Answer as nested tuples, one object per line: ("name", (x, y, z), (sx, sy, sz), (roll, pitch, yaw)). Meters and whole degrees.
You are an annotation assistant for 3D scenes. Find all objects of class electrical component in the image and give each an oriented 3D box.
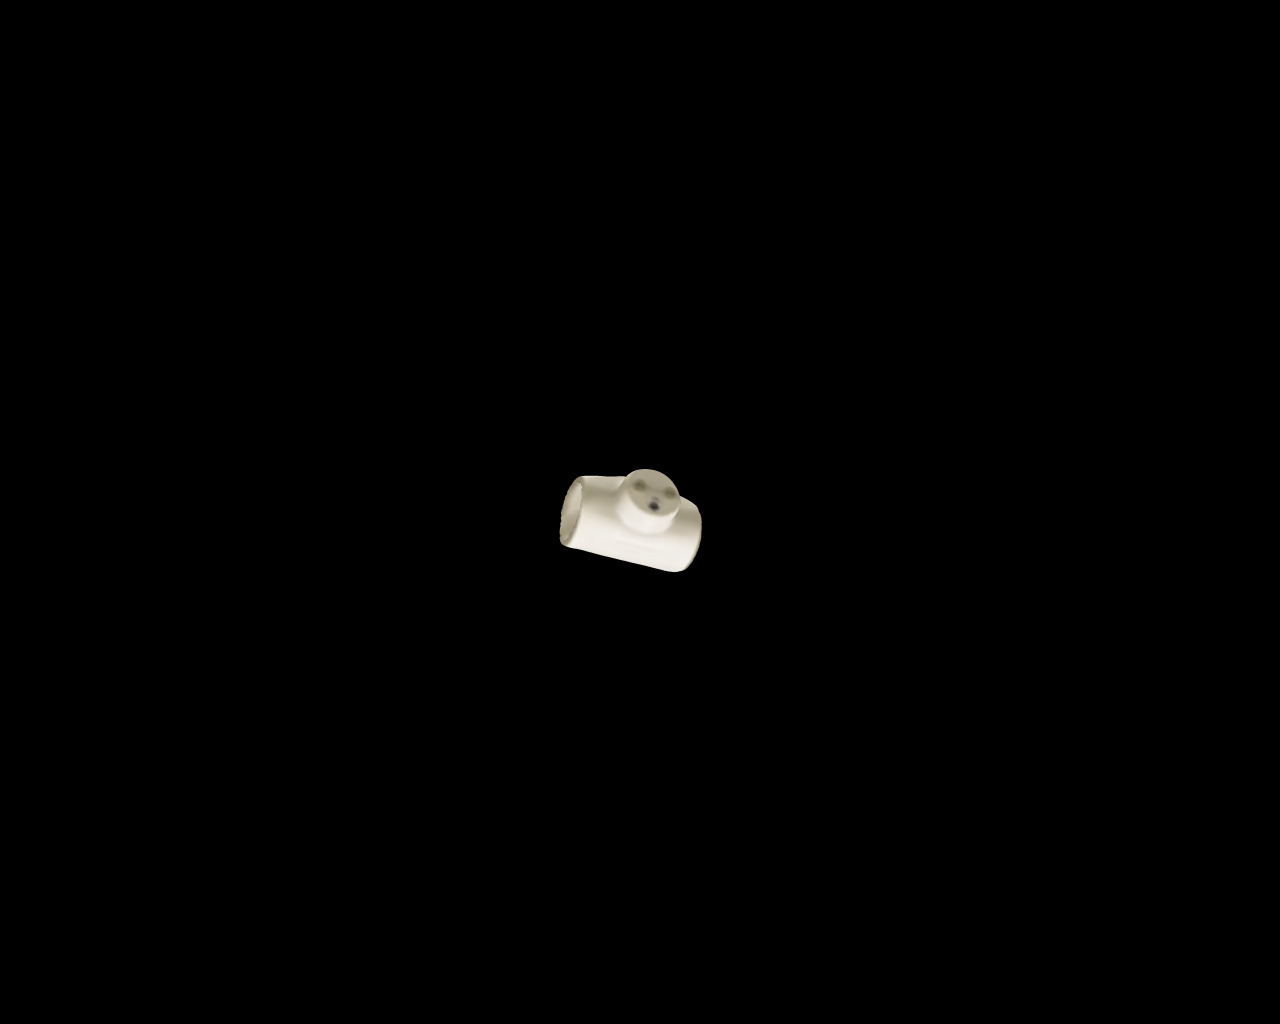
("electrical component", (0.001, -0.003, 0.650), (0.077, 0.043, 0.079), (14, -40, -17))
